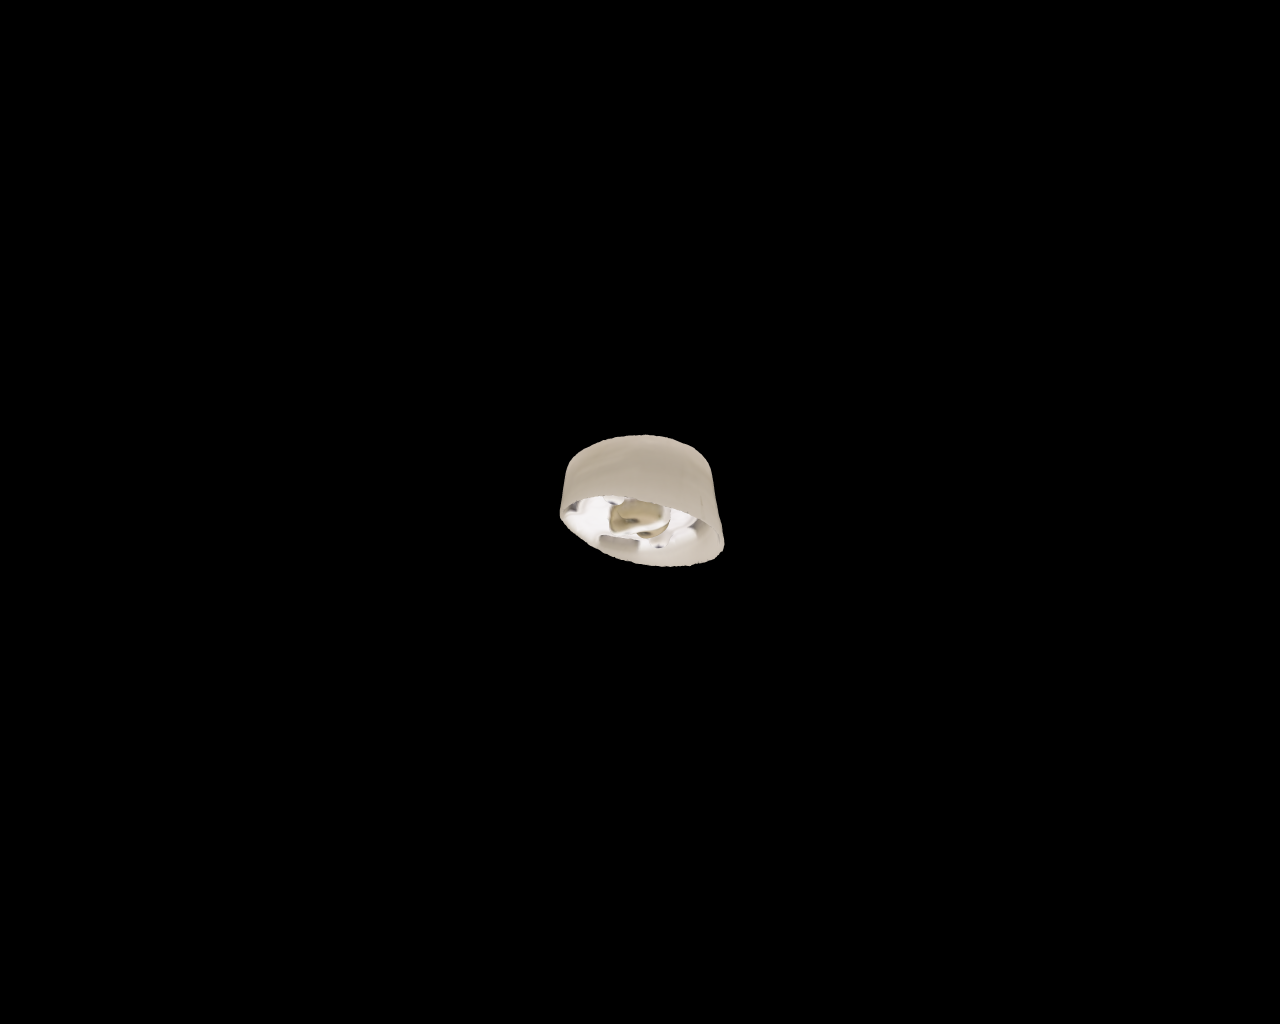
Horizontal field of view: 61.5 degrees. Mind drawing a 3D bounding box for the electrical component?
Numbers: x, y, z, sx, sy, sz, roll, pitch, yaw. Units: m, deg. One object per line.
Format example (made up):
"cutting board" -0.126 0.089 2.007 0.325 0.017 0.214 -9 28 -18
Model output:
"electrical component" 0.001 -0.003 0.650 0.099 0.064 0.099 0 -30 0
